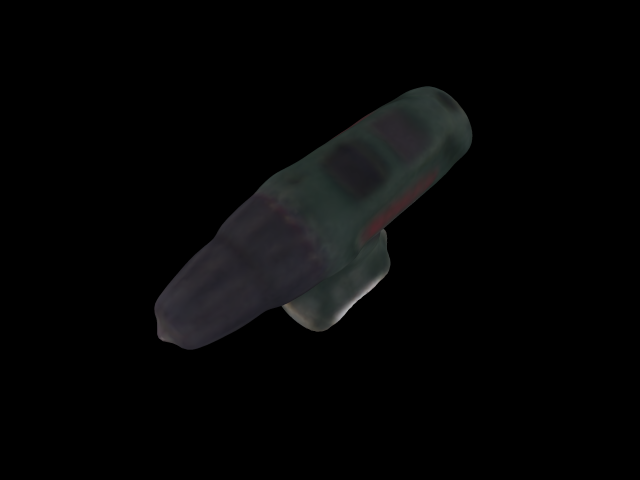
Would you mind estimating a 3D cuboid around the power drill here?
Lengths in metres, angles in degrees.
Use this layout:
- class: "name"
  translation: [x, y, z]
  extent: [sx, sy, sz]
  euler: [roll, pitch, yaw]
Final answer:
- class: "power drill"
  translation: [0.004, 0.001, 0.400]
  extent: [0.230, 0.208, 0.075]
  euler: [-43, 78, -11]
